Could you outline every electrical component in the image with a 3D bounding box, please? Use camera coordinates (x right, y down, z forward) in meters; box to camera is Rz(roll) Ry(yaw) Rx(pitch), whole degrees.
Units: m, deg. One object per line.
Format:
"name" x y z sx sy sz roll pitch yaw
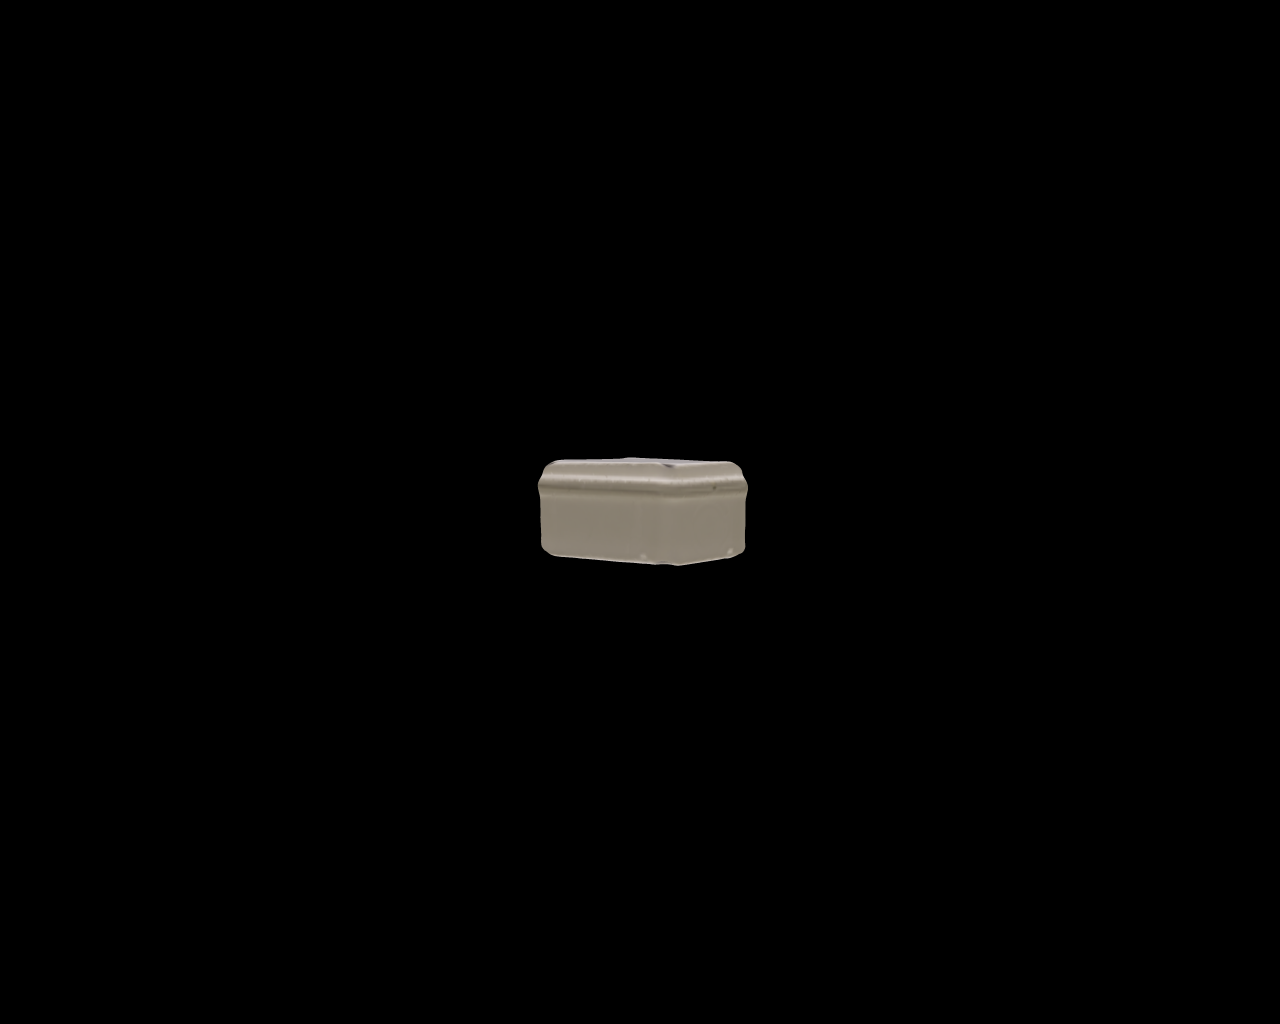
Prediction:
"electrical component" 0.001 -0.003 0.650 0.113 0.057 0.078 4 6 43
